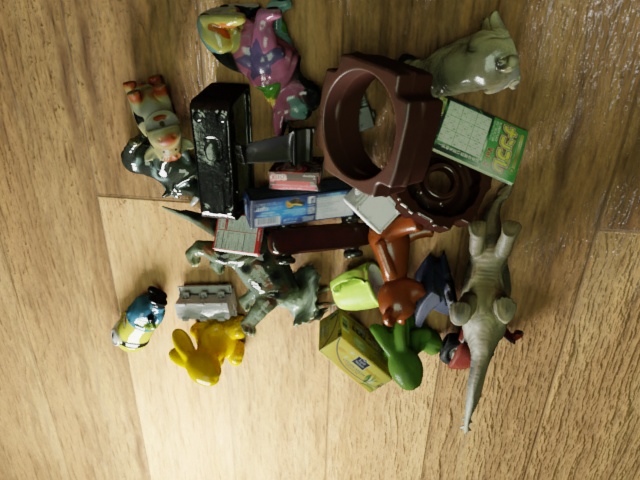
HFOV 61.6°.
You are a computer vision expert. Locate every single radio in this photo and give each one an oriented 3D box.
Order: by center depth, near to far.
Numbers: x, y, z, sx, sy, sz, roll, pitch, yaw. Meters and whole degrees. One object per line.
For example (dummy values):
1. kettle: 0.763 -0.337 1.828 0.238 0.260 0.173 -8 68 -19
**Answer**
1. radio: -0.172 -0.157 0.971 0.073 0.131 0.229 4 118 8

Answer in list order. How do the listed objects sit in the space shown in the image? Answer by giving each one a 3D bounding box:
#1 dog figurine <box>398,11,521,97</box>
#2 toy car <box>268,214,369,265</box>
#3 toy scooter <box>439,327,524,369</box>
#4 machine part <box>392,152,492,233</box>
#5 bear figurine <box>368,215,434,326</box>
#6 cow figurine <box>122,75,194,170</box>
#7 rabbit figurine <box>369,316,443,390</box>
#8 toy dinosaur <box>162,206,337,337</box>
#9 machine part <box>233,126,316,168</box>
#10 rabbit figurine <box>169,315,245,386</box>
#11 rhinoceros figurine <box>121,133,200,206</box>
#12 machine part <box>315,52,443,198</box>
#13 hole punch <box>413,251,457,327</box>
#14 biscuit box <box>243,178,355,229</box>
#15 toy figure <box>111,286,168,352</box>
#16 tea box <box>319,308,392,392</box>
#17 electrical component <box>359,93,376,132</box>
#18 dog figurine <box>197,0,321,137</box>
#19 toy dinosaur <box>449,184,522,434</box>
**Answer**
1. dog figurine: 0.202 -0.261 0.849 0.191 0.172 0.121 -21 102 10
2. toy car: -0.002 -0.003 1.043 0.202 0.053 0.089 -6 90 -14
3. toy scooter: 0.340 0.206 1.121 0.135 0.075 0.183 23 110 3
4. machine part: 0.208 -0.100 0.944 0.179 0.056 0.179 1 80 -8
5. bear figurine: 0.159 0.057 1.010 0.132 0.120 0.196 -19 73 25
6. cow figurine: -0.283 -0.205 0.933 0.085 0.195 0.127 -22 123 -14
7. rabbit figurine: 0.179 0.221 1.100 0.121 0.170 0.159 -23 113 18
8. toy dinosaur: -0.130 0.047 1.088 0.192 0.131 0.404 -36 104 10
9. machine part: -0.076 -0.154 0.912 0.139 0.039 0.084 -8 138 -17
10. rabbit figurine: -0.245 0.239 1.168 0.162 0.173 0.121 17 123 -6
11. rhinoceros figurine: -0.292 -0.132 1.034 0.190 0.073 0.112 25 117 -5
12. machine part: 0.089 -0.185 0.863 0.087 0.201 0.201 -14 126 -35
13. hole punch: 0.222 0.101 1.059 0.092 0.142 0.115 -7 128 16
14. biscuit box: -0.039 -0.070 0.997 0.203 0.063 0.059 -7 121 -15
15. toy figure: -0.403 0.185 1.213 0.089 0.082 0.180 41 113 -11
16. tea box: 0.076 0.236 1.153 0.068 0.098 0.169 -36 114 22
17. electrical component: 0.069 -0.217 0.969 0.063 0.021 0.093 -14 114 14
18. dog figurine: -0.098 -0.282 0.912 0.192 0.108 0.219 -3 120 8
19. toy dinosaur: 0.301 0.122 0.980 0.105 0.198 0.471 12 82 20
